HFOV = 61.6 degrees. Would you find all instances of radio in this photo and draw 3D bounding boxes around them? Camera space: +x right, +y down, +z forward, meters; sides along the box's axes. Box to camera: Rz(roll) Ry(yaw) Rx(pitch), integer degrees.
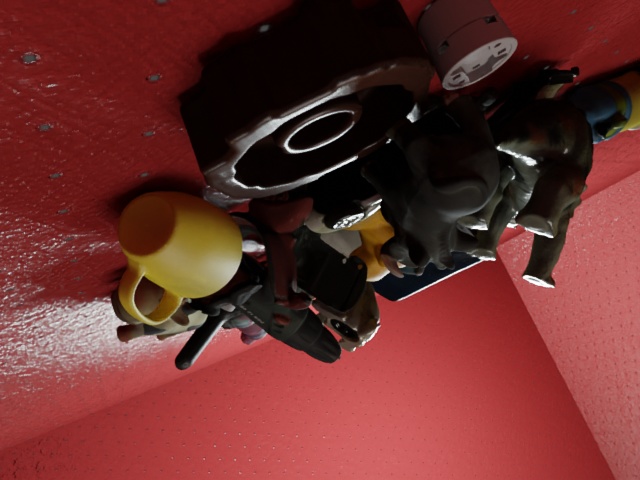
[{"bbox_3d":[0.176,0.019,0.961,0.230,0.073,0.131,-31,129,33],"label":"radio"}]

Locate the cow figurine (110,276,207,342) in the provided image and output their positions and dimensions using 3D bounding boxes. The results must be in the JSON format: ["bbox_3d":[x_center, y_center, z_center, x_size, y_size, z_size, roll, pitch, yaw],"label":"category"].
[{"bbox_3d":[-0.199,0.083,0.696,0.127,0.085,0.194,-19,167,6],"label":"cow figurine"}]

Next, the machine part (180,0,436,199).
[{"bbox_3d":[-0.007,-0.089,0.371,0.179,0.056,0.179,-24,171,-4],"label":"machine part"}]

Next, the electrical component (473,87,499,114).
[{"bbox_3d":[0.150,-0.121,0.571,0.063,0.021,0.094,-53,-177,-25],"label":"electrical component"}]

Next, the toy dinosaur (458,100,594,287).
[{"bbox_3d":[0.231,-0.074,0.574,0.131,0.192,0.404,19,168,19],"label":"toy dinosaur"}]

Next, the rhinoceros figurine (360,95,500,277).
[{"bbox_3d":[0.091,-0.031,0.439,0.073,0.112,0.190,-25,165,-14],"label":"rhinoceros figurine"}]

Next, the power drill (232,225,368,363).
[{"bbox_3d":[-0.025,0.071,0.675,0.086,0.232,0.207,-59,-168,-27],"label":"power drill"}]

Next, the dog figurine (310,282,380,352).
[{"bbox_3d":[0.061,0.065,0.857,0.190,0.173,0.121,-50,141,-26],"label":"dog figurine"}]

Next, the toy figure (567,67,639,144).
[{"bbox_3d":[0.393,-0.179,0.719,0.180,0.082,0.089,-17,169,-22],"label":"toy figure"}]

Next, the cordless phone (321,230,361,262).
[{"bbox_3d":[-0.001,-0.002,0.736,0.147,0.089,0.184,-20,158,-15],"label":"cordless phone"}]

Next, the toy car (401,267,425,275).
[{"bbox_3d":[0.111,-0.017,0.824,0.103,0.109,0.162,9,-163,-11],"label":"toy car"}]

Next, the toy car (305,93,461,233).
[{"bbox_3d":[0.065,-0.074,0.541,0.202,0.073,0.056,-27,165,17],"label":"toy car"}]

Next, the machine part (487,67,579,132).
[{"bbox_3d":[0.223,-0.149,0.618,0.084,0.039,0.139,-25,170,-40],"label":"machine part"}]

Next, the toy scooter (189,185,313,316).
[{"bbox_3d":[-0.076,0.023,0.542,0.184,0.135,0.075,-26,170,17],"label":"toy scooter"}]

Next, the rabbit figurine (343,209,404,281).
[{"bbox_3d":[0.069,-0.026,0.644,0.162,0.122,0.173,-8,156,42],"label":"rabbit figurine"}]

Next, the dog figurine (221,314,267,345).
[{"bbox_3d":[-0.102,0.113,0.978,0.191,0.108,0.219,-20,165,-17],"label":"dog figurine"}]
